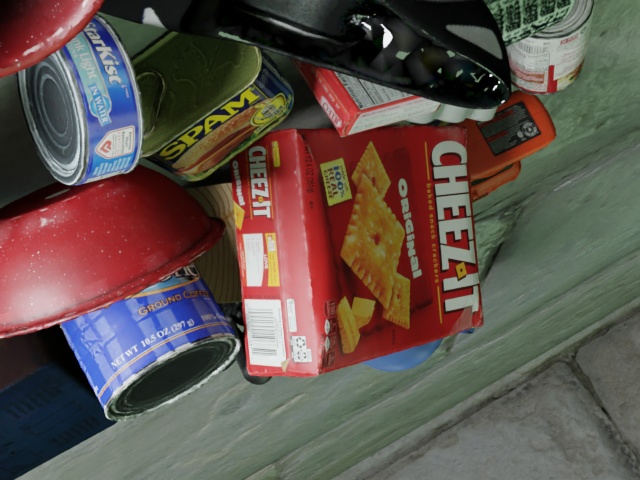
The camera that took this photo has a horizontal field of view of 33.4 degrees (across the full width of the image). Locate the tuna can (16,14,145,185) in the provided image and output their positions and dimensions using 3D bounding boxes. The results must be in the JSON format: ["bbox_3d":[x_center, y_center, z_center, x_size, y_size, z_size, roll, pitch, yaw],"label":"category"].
[{"bbox_3d":[-0.125,-0.072,0.552,0.033,0.086,0.086,-19,157,-31],"label":"tuna can"}]

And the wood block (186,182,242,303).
[{"bbox_3d":[-0.006,0.000,0.858,0.091,0.090,0.205,-5,178,41],"label":"wood block"}]

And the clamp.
[{"bbox_3d":[-0.073,0.079,0.983,0.036,0.164,0.210,27,146,-18],"label":"clamp"}]

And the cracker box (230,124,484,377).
[{"bbox_3d":[0.034,0.000,0.777,0.072,0.164,0.213,-3,-176,40],"label":"cracker box"}]

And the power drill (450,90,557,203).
[{"bbox_3d":[0.127,-0.064,0.995,0.184,0.057,0.188,-28,173,-15],"label":"power drill"}]

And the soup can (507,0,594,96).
[{"bbox_3d":[0.175,-0.164,0.831,0.068,0.068,0.102,-32,161,-1],"label":"soup can"}]

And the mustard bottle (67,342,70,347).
[{"bbox_3d":[-0.115,0.033,0.878,0.191,0.058,0.096,-19,167,-34],"label":"mustard bottle"}]

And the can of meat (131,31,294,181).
[{"bbox_3d":[-0.072,-0.085,0.653,0.102,0.057,0.084,-34,164,7],"label":"can of meat"}]

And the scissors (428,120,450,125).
[{"bbox_3d":[0.072,-0.087,0.939,0.201,0.016,0.096,-26,164,-20],"label":"scissors"}]

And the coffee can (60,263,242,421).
[{"bbox_3d":[-0.132,0.038,0.734,0.102,0.140,0.103,-29,161,-11],"label":"coffee can"}]

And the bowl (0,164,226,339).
[{"bbox_3d":[-0.138,-0.003,0.607,0.162,0.055,0.162,-19,-165,5],"label":"bowl"}]

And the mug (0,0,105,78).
[{"bbox_3d":[-0.129,-0.126,0.415,0.117,0.081,0.093,-26,161,-18],"label":"mug"}]

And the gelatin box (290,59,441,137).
[{"bbox_3d":[0.034,-0.113,0.723,0.089,0.073,0.030,-20,158,-33],"label":"gelatin box"}]

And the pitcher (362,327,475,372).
[{"bbox_3d":[0.051,0.065,1.100,0.149,0.145,0.242,-37,160,12],"label":"pitcher"}]
